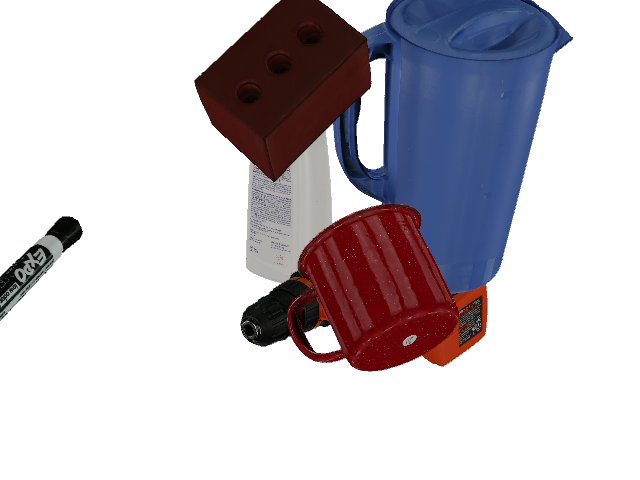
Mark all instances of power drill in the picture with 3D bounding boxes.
[{"bbox_3d":[0.044,0.064,0.976,0.188,0.057,0.184,10,22,33],"label":"power drill"}]

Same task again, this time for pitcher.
[{"bbox_3d":[0.101,-0.077,0.878,0.149,0.243,0.144,21,41,22],"label":"pitcher"}]

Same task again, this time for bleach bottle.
[{"bbox_3d":[-0.029,-0.082,1.133,0.103,0.251,0.067,16,21,37],"label":"bleach bottle"}]

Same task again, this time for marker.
[{"bbox_3d":[-0.182,0.019,0.659,0.020,0.020,0.121,0,30,21],"label":"marker"}]

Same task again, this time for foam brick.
[{"bbox_3d":[-0.018,-0.082,0.560,0.053,0.078,0.051,41,-10,17],"label":"foam brick"}]

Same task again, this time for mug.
[{"bbox_3d":[0.031,0.041,0.721,0.117,0.081,0.093,-29,-27,9],"label":"mug"}]
